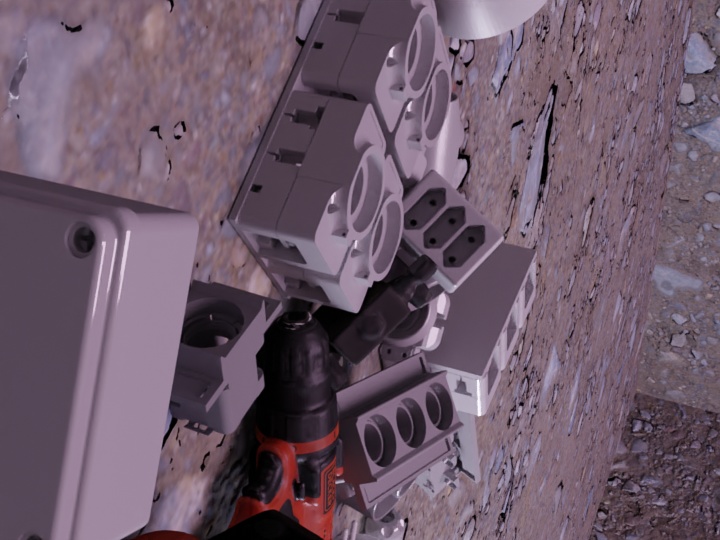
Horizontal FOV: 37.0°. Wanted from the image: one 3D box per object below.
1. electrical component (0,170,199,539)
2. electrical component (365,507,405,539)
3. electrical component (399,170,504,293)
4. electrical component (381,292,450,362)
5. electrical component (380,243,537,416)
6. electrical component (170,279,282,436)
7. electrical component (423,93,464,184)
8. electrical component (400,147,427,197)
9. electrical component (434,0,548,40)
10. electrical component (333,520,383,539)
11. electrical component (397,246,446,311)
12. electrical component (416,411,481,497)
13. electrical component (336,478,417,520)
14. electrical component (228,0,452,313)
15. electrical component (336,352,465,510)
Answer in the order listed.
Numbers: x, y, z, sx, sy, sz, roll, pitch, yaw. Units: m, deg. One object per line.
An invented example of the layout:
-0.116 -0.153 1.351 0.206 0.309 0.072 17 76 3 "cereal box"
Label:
-0.116 0.024 0.336 0.056 0.109 0.108 -10 112 -71 "electrical component"
0.021 0.241 0.953 0.035 0.035 0.061 -49 149 -53 "electrical component"
0.054 -0.022 0.730 0.047 0.066 0.076 -45 175 -6 "electrical component"
0.034 0.032 0.823 0.057 0.058 0.078 29 75 -72 "electrical component"
0.088 0.045 0.927 0.061 0.089 0.150 82 29 -45 "electrical component"
-0.076 0.047 0.556 0.081 0.042 0.063 -55 153 -44 "electrical component"
0.054 -0.099 0.810 0.079 0.044 0.077 -42 141 -57 "electrical component"
0.026 -0.080 0.748 0.043 0.043 0.062 63 43 -61 "electrical component"
0.074 -0.214 0.705 0.060 0.108 0.108 44 62 -61 "electrical component"
-0.013 0.230 0.828 0.138 0.052 0.073 -17 118 -67 "electrical component"
0.031 -0.008 0.776 0.044 0.065 0.044 -28 163 -9 "electrical component"
0.065 0.148 0.967 0.063 0.079 0.121 -41 146 -23 "electrical component"
0.017 0.149 0.869 0.099 0.064 0.099 -48 159 -26 "electrical component"
-0.001 -0.080 0.649 0.105 0.060 0.186 62 45 -61 "electrical component"
0.013 0.113 0.764 0.121 0.063 0.078 -18 90 -55 "electrical component"
